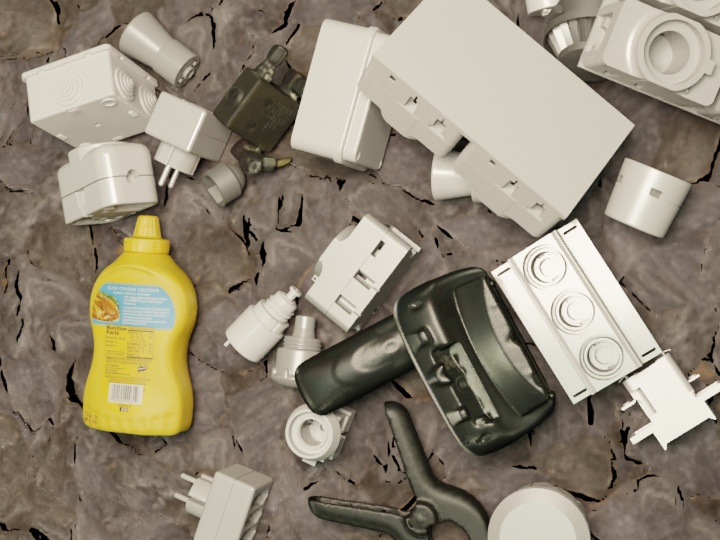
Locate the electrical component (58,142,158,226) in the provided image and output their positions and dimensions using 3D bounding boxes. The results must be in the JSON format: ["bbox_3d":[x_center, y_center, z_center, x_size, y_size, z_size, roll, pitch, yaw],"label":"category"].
[{"bbox_3d":[-0.225,-0.078,0.953,0.095,0.054,0.059,-15,84,48],"label":"electrical component"}]

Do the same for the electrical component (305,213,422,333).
[{"bbox_3d":[0.000,0.000,0.908,0.056,0.050,0.089,39,100,12],"label":"electrical component"}]

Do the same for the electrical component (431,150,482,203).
[{"bbox_3d":[0.090,-0.078,0.886,0.055,0.045,0.045,4,91,15],"label":"electrical component"}]

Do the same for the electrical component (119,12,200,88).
[{"bbox_3d":[-0.177,-0.194,0.965,0.065,0.044,0.044,38,99,8],"label":"electrical component"}]

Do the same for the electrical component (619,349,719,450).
[{"bbox_3d":[0.241,0.100,0.844,0.081,0.042,0.063,-35,79,12],"label":"electrical component"}]

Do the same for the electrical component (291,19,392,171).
[{"bbox_3d":[-0.006,-0.144,0.897,0.057,0.078,0.113,17,94,18],"label":"electrical component"}]

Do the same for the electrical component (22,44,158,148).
[{"bbox_3d":[-0.235,-0.149,0.951,0.100,0.100,0.048,-15,73,15],"label":"electrical component"}]

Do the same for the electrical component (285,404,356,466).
[{"bbox_3d":[-0.035,0.136,0.914,0.048,0.055,0.066,23,96,15],"label":"electrical component"}]

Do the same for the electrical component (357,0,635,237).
[{"bbox_3d":[0.103,-0.126,0.837,0.186,0.060,0.105,40,66,-1],"label":"electrical component"}]

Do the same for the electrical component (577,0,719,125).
[{"bbox_3d":[0.272,-0.167,0.791,0.186,0.060,0.105,20,95,-9],"label":"electrical component"}]

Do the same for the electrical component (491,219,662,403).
[{"bbox_3d":[0.172,0.032,0.853,0.079,0.063,0.121,-33,81,13],"label":"electrical component"}]

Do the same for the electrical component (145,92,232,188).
[{"bbox_3d":[-0.156,-0.108,0.945,0.047,0.066,0.076,26,95,15],"label":"electrical component"}]

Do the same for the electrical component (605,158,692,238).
[{"bbox_3d":[0.225,-0.056,0.844,0.055,0.055,0.047,25,100,14],"label":"electrical component"}]

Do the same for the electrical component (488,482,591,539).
[{"bbox_3d":[0.146,0.212,0.865,0.080,0.051,0.080,0,90,16],"label":"electrical component"}]

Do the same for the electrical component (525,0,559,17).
[{"bbox_3d":[0.149,-0.239,0.873,0.044,0.044,0.065,-9,92,15],"label":"electrical component"}]

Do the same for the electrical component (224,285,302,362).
[{"bbox_3d":[-0.082,0.045,0.936,0.078,0.040,0.040,-45,79,11],"label":"electrical component"}]

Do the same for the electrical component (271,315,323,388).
[{"bbox_3d":[-0.050,0.071,0.926,0.048,0.048,0.062,5,83,16],"label":"electrical component"}]

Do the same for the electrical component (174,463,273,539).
[{"bbox_3d":[-0.127,0.203,0.944,0.077,0.047,0.065,20,95,15],"label":"electrical component"}]
